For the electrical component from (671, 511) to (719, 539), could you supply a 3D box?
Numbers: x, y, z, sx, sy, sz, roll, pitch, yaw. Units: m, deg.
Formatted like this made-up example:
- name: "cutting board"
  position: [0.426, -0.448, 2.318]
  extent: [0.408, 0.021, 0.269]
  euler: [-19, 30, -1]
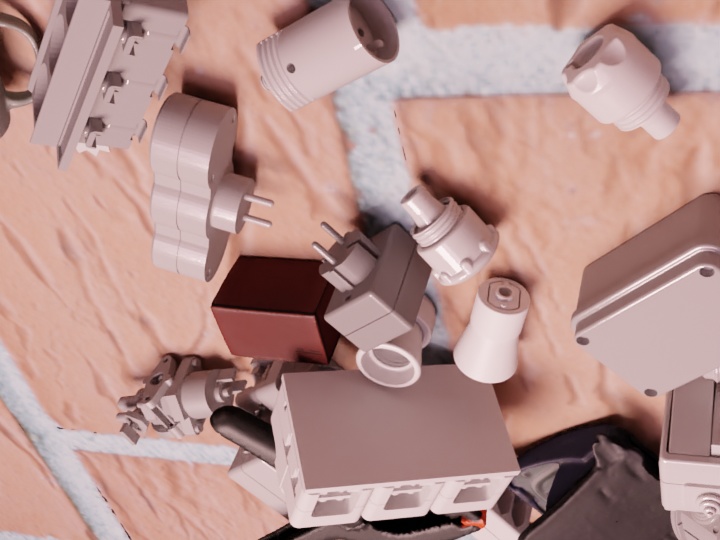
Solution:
- name: "electrical component"
  position: [0.261, 0.168, 0.743]
  extent: [0.080, 0.080, 0.051]
  euler: [44, 175, -24]

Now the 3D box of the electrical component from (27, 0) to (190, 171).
- name: "electrical component"
  position: [-0.145, -0.123, 0.614]
  extent: [0.063, 0.078, 0.121]
  euler: [5, 145, -28]

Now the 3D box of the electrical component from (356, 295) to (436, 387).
- name: "electrical component"
  position: [0.026, 0.045, 0.732]
  extent: [0.045, 0.055, 0.045]
  euler: [11, 137, 11]

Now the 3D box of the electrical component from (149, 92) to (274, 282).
- name: "electrical component"
  position: [-0.090, -0.045, 0.687]
  extent: [0.074, 0.052, 0.138]
  euler: [16, 138, 5]

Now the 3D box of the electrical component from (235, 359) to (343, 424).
- name: "electrical component"
  position: [-0.040, 0.102, 0.821]
  extent: [0.056, 0.050, 0.089]
  euler: [-26, 121, 39]

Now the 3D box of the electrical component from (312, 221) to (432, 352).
- name: "electrical component"
  position: [0.000, 0.000, 0.688]
  extent: [0.077, 0.065, 0.047]
  euler: [41, 134, -21]

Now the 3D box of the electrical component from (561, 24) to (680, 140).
- name: "electrical component"
  position: [0.138, -0.092, 0.554]
  extent: [0.062, 0.043, 0.043]
  euler: [37, 136, -19]

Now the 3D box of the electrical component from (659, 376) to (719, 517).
- name: "electrical component"
  position: [0.227, 0.112, 0.692]
  extent: [0.062, 0.096, 0.061]
  euler: [2, 134, 21]

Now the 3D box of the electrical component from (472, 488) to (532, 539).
- name: "electrical component"
  position: [0.082, 0.182, 0.859]
  extent: [0.083, 0.047, 0.076]
  euler: [43, 134, -21]

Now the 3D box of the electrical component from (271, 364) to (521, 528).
- name: "electrical component"
  position: [0.021, 0.121, 0.745]
  extent: [0.150, 0.089, 0.061]
  euler: [-1, 142, -18]

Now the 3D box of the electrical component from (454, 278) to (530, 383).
- name: "electrical component"
  position: [0.089, 0.037, 0.711]
  extent: [0.044, 0.044, 0.065]
  euler: [15, 133, 6]

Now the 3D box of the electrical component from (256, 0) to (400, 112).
- name: "electrical component"
  position: [-0.023, -0.118, 0.591]
  extent: [0.081, 0.043, 0.043]
  euler: [-20, 124, 36]

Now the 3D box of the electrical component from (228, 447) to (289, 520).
- name: "electrical component"
  position: [-0.061, 0.155, 0.875]
  extent: [0.096, 0.061, 0.061]
  euler: [40, 136, -19]

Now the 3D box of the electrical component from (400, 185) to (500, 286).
- name: "electrical component"
  position: [0.051, -0.025, 0.660]
  extent: [0.062, 0.048, 0.048]
  euler: [46, 133, -16]

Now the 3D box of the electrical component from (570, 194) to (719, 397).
- name: "electrical component"
  position: [0.190, 0.018, 0.638]
  extent: [0.078, 0.057, 0.113]
  euler: [36, 136, -16]

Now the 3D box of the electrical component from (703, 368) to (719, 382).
- name: "electrical component"
  position: [0.244, 0.059, 0.671]
  extent: [0.078, 0.040, 0.040]
  euler: [3, 135, 19]
